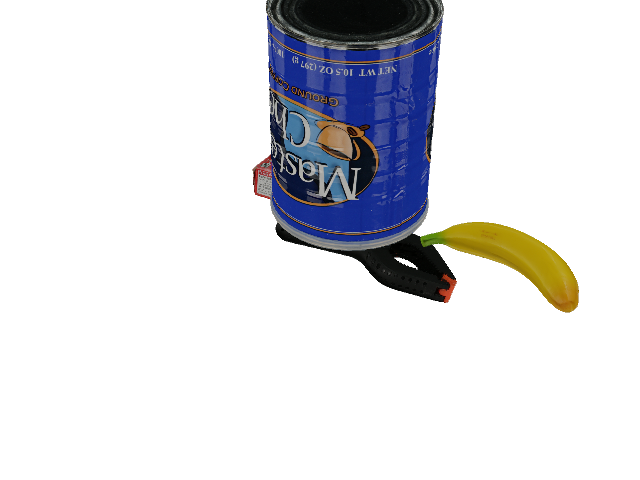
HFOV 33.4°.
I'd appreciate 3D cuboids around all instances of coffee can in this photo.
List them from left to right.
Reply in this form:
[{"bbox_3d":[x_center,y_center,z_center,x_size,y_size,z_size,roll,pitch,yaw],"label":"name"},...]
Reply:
[{"bbox_3d":[0.019,-0.079,0.652,0.103,0.140,0.103,0,37,0],"label":"coffee can"}]

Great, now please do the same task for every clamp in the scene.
[{"bbox_3d":[0.061,0.008,1.243,0.210,0.036,0.164,39,43,27],"label":"clamp"}]

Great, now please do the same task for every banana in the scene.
[{"bbox_3d":[0.188,0.020,1.041,0.069,0.037,0.198,-38,37,-22],"label":"banana"}]

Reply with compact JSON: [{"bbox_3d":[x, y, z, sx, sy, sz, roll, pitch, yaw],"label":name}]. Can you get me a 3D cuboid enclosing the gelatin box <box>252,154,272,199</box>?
[{"bbox_3d":[-0.002,-0.054,0.899,0.089,0.030,0.073,17,33,21],"label":"gelatin box"}]
